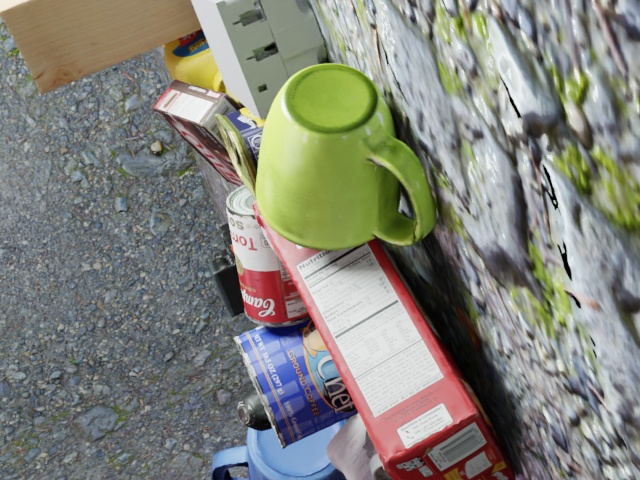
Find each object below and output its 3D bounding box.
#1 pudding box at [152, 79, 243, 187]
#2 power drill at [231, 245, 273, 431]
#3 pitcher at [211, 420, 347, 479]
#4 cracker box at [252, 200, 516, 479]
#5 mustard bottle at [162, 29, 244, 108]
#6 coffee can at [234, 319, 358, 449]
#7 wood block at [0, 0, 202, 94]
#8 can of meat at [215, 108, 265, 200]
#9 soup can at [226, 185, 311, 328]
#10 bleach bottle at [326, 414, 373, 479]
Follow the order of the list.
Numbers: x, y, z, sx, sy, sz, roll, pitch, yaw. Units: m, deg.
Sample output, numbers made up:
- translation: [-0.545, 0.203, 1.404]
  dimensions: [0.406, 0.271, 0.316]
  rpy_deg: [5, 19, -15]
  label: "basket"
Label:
- translation: [-0.081, -0.086, 0.931]
  dimensions: [0.090, 0.039, 0.113]
  rpy_deg: [22, 160, 50]
  label: "pudding box"
- translation: [-0.021, 0.079, 1.016]
  dimensions: [0.057, 0.184, 0.188]
  rpy_deg: [-29, 76, 48]
  label: "power drill"
- translation: [-0.031, 0.255, 1.194]
  dimensions: [0.145, 0.149, 0.243]
  rpy_deg: [45, 161, 22]
  label: "pitcher"
- translation: [0.044, 0.071, 0.735]
  dimensions: [0.214, 0.072, 0.164]
  rpy_deg: [61, -177, 31]
  label: "cracker box"
- translation: [-0.098, -0.181, 0.974]
  dimensions: [0.058, 0.096, 0.192]
  rpy_deg: [74, 170, -48]
  label: "mustard bottle"
- translation: [0.011, 0.100, 0.899]
  dimensions: [0.103, 0.140, 0.103]
  rpy_deg: [157, 90, -83]
  label: "coffee can"
- translation: [-0.168, -0.220, 0.919]
  dimensions: [0.091, 0.206, 0.090]
  rpy_deg: [72, 172, -45]
  label: "wood block"
- translation: [-0.028, -0.081, 0.831]
  dimensions: [0.102, 0.084, 0.057]
  rpy_deg: [-130, 18, -68]
  label: "can of meat"
- translation: [-0.035, 0.010, 0.858]
  dimensions: [0.068, 0.068, 0.102]
  rpy_deg: [-125, 24, -59]
  label: "soup can"
- translation: [0.093, 0.238, 0.917]
  dimensions: [0.068, 0.103, 0.251]
  rpy_deg: [34, -168, -33]
  label: "bleach bottle"
